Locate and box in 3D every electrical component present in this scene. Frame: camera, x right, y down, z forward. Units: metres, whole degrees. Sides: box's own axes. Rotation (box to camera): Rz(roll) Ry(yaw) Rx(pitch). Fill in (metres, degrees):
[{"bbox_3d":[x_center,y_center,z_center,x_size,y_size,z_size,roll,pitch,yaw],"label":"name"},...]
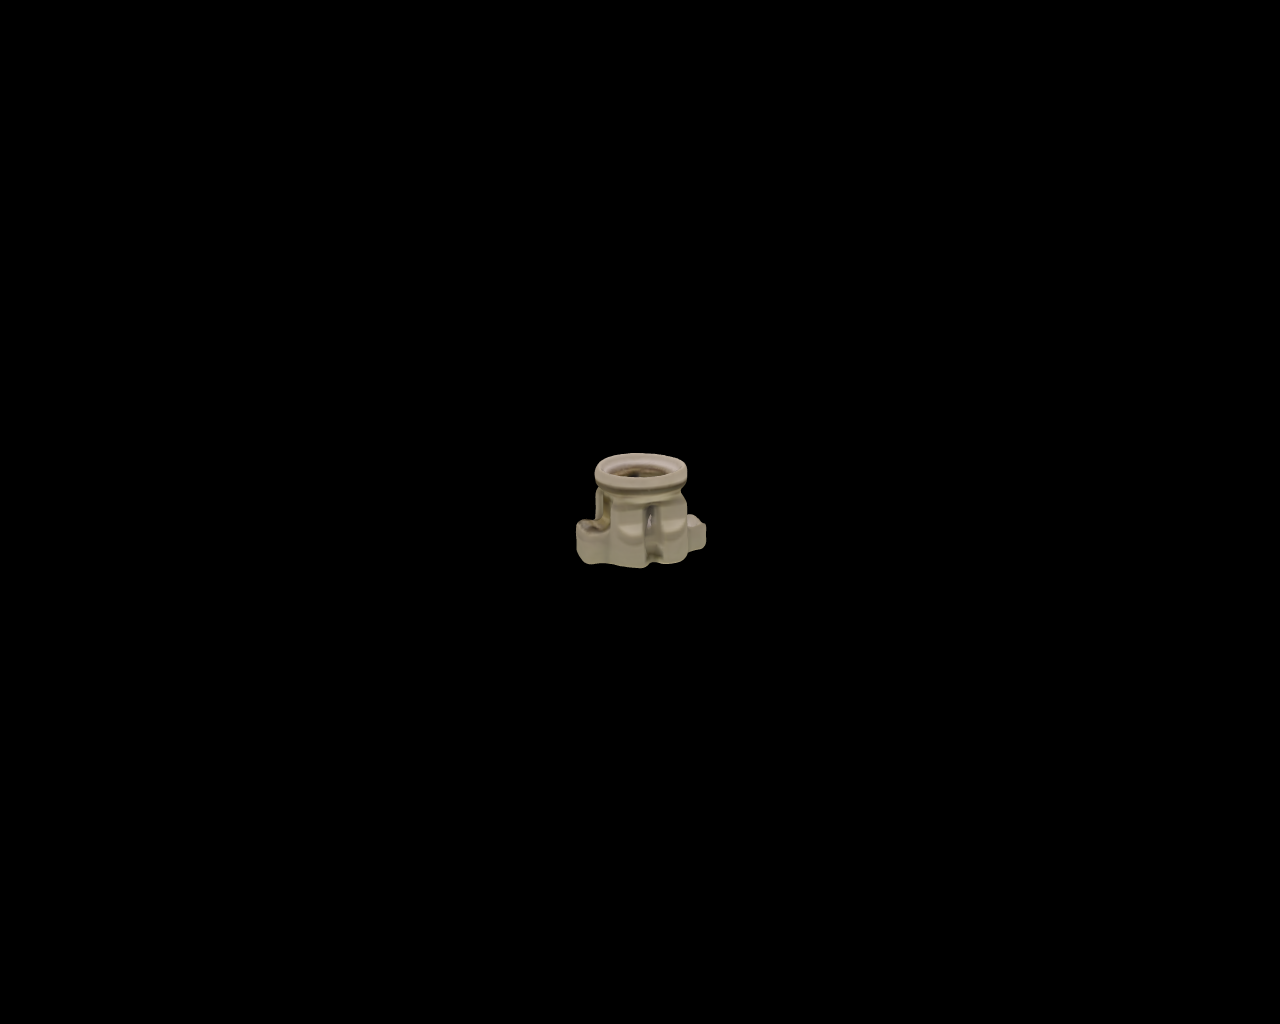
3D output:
[{"bbox_3d":[0.001,-0.003,0.650,0.078,0.056,0.058,-6,20,-16],"label":"electrical component"}]
